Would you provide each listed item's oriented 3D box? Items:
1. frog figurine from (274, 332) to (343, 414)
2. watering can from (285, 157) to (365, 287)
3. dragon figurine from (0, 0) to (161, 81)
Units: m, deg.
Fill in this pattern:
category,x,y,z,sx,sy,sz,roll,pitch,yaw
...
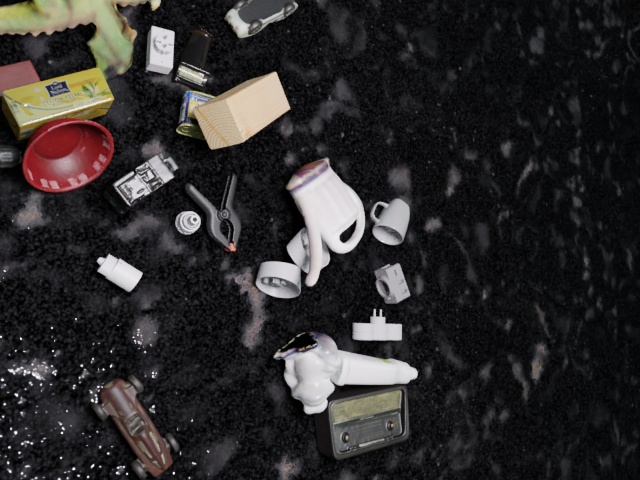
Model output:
category,x,y,z,sx,sy,sz,roll,pitch,yaw
frog figurine,-0.012,0.287,1.121,0.137,0.124,0.158,-24,101,9
watering can,0.004,-0.058,1.162,0.223,0.103,0.354,55,35,-8
dragon figurine,-0.465,-0.416,0.983,0.415,0.122,0.239,-50,117,-18
